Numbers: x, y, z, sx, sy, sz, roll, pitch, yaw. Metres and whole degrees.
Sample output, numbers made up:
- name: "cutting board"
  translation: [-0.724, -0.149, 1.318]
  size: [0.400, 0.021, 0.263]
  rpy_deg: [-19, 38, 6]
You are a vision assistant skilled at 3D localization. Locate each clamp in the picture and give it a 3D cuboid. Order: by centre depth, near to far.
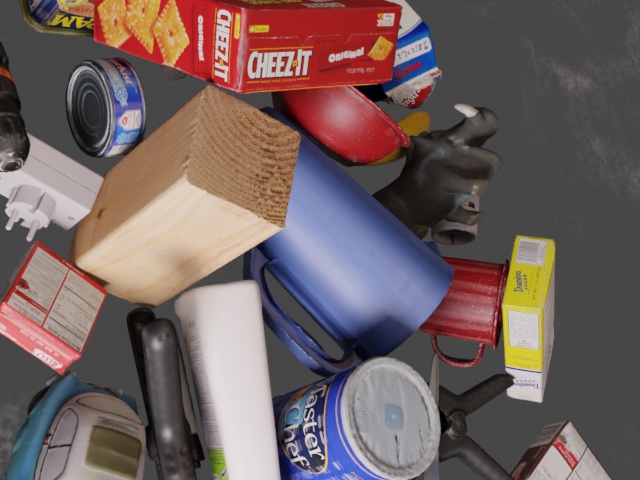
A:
- name: "clamp"
  translation: [-0.118, 0.151, 0.834]
  size: [0.036, 0.165, 0.210]
  rpy_deg: [-10, 85, -13]
- name: "clamp"
  translation: [0.135, 0.196, 1.073]
  size: [0.171, 0.039, 0.120]
  rpy_deg: [2, 69, -30]

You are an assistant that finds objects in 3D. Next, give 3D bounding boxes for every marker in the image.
- name: "marker"
  translation: [-0.119, 0.135, 0.911]
  size: [0.020, 0.020, 0.121]
  rpy_deg: [-3, 72, -39]

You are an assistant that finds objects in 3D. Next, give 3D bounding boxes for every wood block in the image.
- name: "wood block"
  translation: [-0.115, -0.028, 0.861]
  size: [0.090, 0.207, 0.091]
  rpy_deg: [26, 56, -27]

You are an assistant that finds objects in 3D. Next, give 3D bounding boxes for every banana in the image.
- name: "banana"
  translation: [0.055, -0.112, 1.149]
  size: [0.197, 0.037, 0.069]
  rpy_deg: [-2, 73, -39]

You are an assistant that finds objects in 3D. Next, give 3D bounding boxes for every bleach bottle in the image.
- name: "bleach bottle"
  translation: [-0.068, 0.164, 0.899]
  size: [0.068, 0.103, 0.251]
  rpy_deg: [-8, 83, -17]

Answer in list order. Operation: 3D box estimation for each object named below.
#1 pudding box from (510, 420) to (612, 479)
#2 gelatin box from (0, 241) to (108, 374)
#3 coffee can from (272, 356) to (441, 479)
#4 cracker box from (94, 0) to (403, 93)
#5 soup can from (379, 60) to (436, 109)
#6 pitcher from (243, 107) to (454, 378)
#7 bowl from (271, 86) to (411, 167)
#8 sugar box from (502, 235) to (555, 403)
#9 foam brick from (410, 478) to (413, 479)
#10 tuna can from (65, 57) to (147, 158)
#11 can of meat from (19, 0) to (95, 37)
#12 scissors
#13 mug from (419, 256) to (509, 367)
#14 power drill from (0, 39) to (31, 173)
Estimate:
- name: "pudding box"
  translation: [0.256, 0.261, 1.141]
  size: [0.113, 0.039, 0.090]
  rpy_deg: [-40, 97, -40]
- name: "gelatin box"
  translation: [-0.215, 0.053, 0.847]
  size: [0.073, 0.030, 0.089]
  rpy_deg: [38, 30, -19]
- name: "coffee can"
  translation: [0.020, 0.168, 0.925]
  size: [0.102, 0.141, 0.103]
  rpy_deg: [17, 61, -33]
- name: "cracker box"
  translation: [-0.065, -0.179, 0.889]
  size: [0.163, 0.214, 0.072]
  rpy_deg: [-12, 117, -39]
- name: "soup can"
  translation: [0.069, -0.187, 1.173]
  size: [0.102, 0.069, 0.068]
  rpy_deg: [8, 66, -36]
- name: "pitcher"
  translation: [-0.007, 0.001, 0.994]
  size: [0.242, 0.145, 0.149]
  rpy_deg: [44, 16, -10]
- name: "bowl"
  translation: [0.008, -0.119, 1.030]
  size: [0.162, 0.162, 0.055]
  rpy_deg: [36, 89, -21]
- name: "sugar box"
  translation: [0.219, 0.085, 1.118]
  size: [0.048, 0.176, 0.093]
  rpy_deg: [9, 53, 15]
- name: "foam brick"
  translation: [0.047, 0.249, 0.953]
  size: [0.051, 0.078, 0.053]
  rpy_deg: [-9, 78, -41]
- name: "tuna can"
  translation: [-0.187, -0.115, 0.926]
  size: [0.033, 0.086, 0.086]
  rpy_deg: [-11, 78, -39]
- name: "can of meat"
  translation: [-0.207, -0.229, 0.962]
  size: [0.101, 0.084, 0.057]
  rpy_deg: [-3, 72, -40]
- name: "scissors"
  translation: [0.089, 0.214, 1.015]
  size: [0.096, 0.016, 0.202]
  rpy_deg: [-7, 88, -32]
- name: "mug"
  translation: [0.146, 0.072, 1.097]
  size: [0.093, 0.081, 0.117]
  rpy_deg: [-21, 117, -74]
- name: "power drill"
  translation: [-0.326, -0.124, 0.814]
  size: [0.187, 0.057, 0.184]
  rpy_deg: [-3, 52, -40]
